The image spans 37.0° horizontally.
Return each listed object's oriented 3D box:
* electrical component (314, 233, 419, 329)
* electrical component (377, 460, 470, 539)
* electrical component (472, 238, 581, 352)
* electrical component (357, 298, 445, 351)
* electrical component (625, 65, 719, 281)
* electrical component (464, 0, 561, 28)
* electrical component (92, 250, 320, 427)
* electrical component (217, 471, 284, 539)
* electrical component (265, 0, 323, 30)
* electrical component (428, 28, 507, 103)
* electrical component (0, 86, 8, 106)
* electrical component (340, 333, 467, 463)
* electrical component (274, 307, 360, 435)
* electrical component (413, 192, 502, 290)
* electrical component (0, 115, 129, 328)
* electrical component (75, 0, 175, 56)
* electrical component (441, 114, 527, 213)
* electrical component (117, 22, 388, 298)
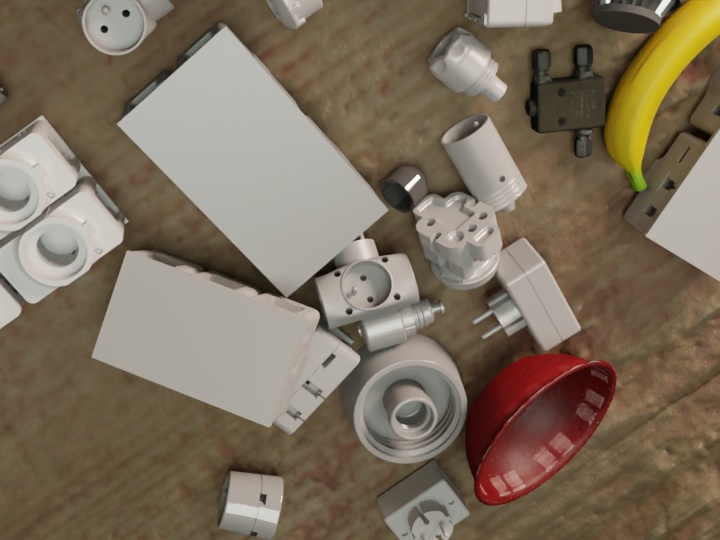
[{"bbox_3d":[0.000,0.000,0.879,0.077,0.044,0.079,-17,77,-5],"label":"electrical component"},{"bbox_3d":[0.060,0.220,0.958,0.066,0.076,0.047,-35,112,4],"label":"electrical component"},{"bbox_3d":[0.131,0.031,0.911,0.076,0.047,0.083,-32,121,3],"label":"electrical component"},{"bbox_3d":[0.033,0.041,0.907,0.078,0.040,0.040,-16,112,-4],"label":"electrical component"},{"bbox_3d":[0.320,-0.091,0.900,0.105,0.060,0.186,28,103,-18],"label":"electrical component"},{"bbox_3d":[0.117,-0.234,0.810,0.061,0.061,0.096,-3,110,-9],"label":"electrical component"},{"bbox_3d":[-0.118,0.050,0.842,0.150,0.062,0.089,20,96,8],"label":"electrical component"},{"bbox_3d":[-0.096,0.204,0.937,0.047,0.055,0.055,13,107,-11],"label":"electrical component"},{"bbox_3d":[-0.040,-0.213,0.800,0.062,0.048,0.048,-34,112,-4],"label":"electrical component"},{"bbox_3d":[0.087,-0.156,0.843,0.062,0.043,0.043,35,100,-21],"label":"electrical component"},{"bbox_3d":[-0.292,-0.118,0.791,0.065,0.044,0.044,-46,111,3],"label":"electrical component"},{"bbox_3d":[0.040,0.115,0.925,0.108,0.060,0.108,-3,110,-9],"label":"electrical component"},{"bbox_3d":[-0.053,0.082,0.901,0.056,0.050,0.089,40,99,-20],"label":"electrical component"},{"bbox_3d":[0.083,-0.021,0.878,0.058,0.078,0.057,-41,138,-21],"label":"electrical component"},{"bbox_3d":[-0.285,-0.016,0.819,0.186,0.060,0.105,-35,112,4],"label":"electrical component"},{"bbox_3d":[-0.160,-0.191,0.768,0.079,0.077,0.043,-35,112,3],"label":"electrical component"},{"bbox_3d":[0.104,-0.081,0.873,0.043,0.043,0.081,-32,112,2],"label":"electrical component"},{"bbox_3d":[-0.081,-0.086,0.830,0.105,0.060,0.186,-40,112,6],"label":"electrical component"}]
